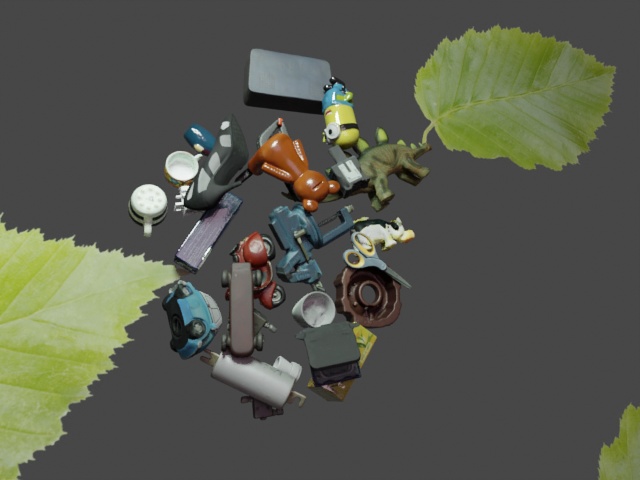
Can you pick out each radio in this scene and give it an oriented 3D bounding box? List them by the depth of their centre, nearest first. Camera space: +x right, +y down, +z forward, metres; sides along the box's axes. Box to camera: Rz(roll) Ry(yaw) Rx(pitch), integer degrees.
[{"bbox_3d":[-0.082,-0.409,1.396,0.229,0.073,0.131,3,73,-21],"label":"radio"}]

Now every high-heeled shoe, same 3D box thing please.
[{"bbox_3d":[-0.245,-0.177,1.229,0.145,0.086,0.249,-18,54,14],"label":"high-heeled shoe"}]

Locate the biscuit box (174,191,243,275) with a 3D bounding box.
[{"bbox_3d":[-0.252,-0.022,1.226,0.063,0.059,0.202,33,67,-7],"label":"biscuit box"}]

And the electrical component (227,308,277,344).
[{"bbox_3d":[-0.157,0.195,1.196,0.102,0.045,0.078,43,99,-8],"label":"electrical component"}]

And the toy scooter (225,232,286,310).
[{"bbox_3d":[-0.160,0.076,1.226,0.135,0.075,0.183,-12,83,-21],"label":"toy scooter"}]

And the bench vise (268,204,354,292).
[{"bbox_3d":[-0.006,-0.003,1.282,0.241,0.129,0.223,-31,89,-21],"label":"bench vise"}]

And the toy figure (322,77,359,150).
[{"bbox_3d":[0.051,-0.312,1.338,0.089,0.082,0.180,-1,71,-2],"label":"toy figure"}]

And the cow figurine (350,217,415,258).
[{"bbox_3d":[0.157,-0.019,1.374,0.167,0.068,0.098,-12,75,-23],"label":"cow figurine"}]

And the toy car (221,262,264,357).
[{"bbox_3d":[-0.167,0.148,1.144,0.089,0.053,0.202,-2,73,-8],"label":"toy car"}]

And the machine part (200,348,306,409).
[{"bbox_3d":[-0.142,0.292,1.149,0.243,0.079,0.079,25,67,1],"label":"machine part"}]

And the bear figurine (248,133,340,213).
[{"bbox_3d":[-0.059,-0.153,1.260,0.196,0.132,0.120,47,71,-7],"label":"bear figurine"}]

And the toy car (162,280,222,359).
[{"bbox_3d":[-0.267,0.168,1.151,0.103,0.109,0.162,-1,61,-44],"label":"toy car"}]

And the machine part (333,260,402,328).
[{"bbox_3d":[0.117,0.135,1.319,0.179,0.056,0.179,6,74,-20],"label":"machine part"}]

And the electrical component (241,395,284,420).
[{"bbox_3d":[-0.127,0.362,1.180,0.094,0.021,0.063,0,75,-21],"label":"electrical component"}]

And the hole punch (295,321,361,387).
[{"bbox_3d":[0.027,0.243,1.146,0.142,0.092,0.116,-13,43,-2],"label":"hole punch"}]

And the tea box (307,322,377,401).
[{"bbox_3d":[0.050,0.278,1.229,0.068,0.098,0.169,35,64,-8],"label":"tea box"}]

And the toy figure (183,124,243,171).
[{"bbox_3d":[-0.252,-0.214,1.285,0.154,0.058,0.064,39,73,-11],"label":"toy figure"}]

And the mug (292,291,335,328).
[{"bbox_3d":[-0.013,0.172,1.232,0.109,0.107,0.081,46,66,-8],"label":"mug"}]

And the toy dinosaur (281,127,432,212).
[{"bbox_3d":[0.123,-0.173,1.391,0.471,0.105,0.198,-31,78,-29],"label":"toy dinosaur"}]

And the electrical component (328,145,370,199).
[{"bbox_3d":[0.059,-0.168,1.300,0.075,0.047,0.119,-31,73,-19],"label":"electrical component"}]
